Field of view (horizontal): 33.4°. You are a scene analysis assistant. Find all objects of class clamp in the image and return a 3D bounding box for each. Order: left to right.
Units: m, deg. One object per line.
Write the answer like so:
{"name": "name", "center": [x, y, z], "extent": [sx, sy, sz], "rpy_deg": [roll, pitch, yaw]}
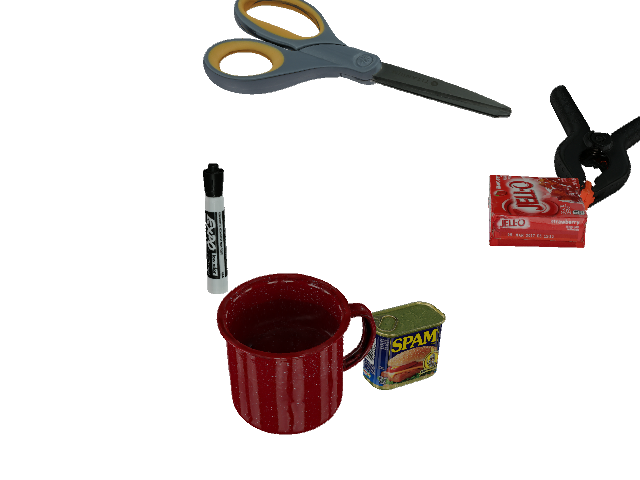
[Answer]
{"name": "clamp", "center": [0.286, -0.104, 1.143], "extent": [0.120, 0.039, 0.171], "rpy_deg": [19, 48, 19]}

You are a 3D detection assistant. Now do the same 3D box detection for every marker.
{"name": "marker", "center": [-0.095, -0.010, 0.965], "extent": [0.020, 0.121, 0.020], "rpy_deg": [0, 20, 0]}

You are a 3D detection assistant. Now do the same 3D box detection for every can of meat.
{"name": "can of meat", "center": [0.103, 0.133, 1.344], "extent": [0.101, 0.084, 0.058], "rpy_deg": [-12, 30, -28]}

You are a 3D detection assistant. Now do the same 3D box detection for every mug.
{"name": "mug", "center": [-0.014, 0.080, 0.764], "extent": [0.117, 0.081, 0.093], "rpy_deg": [-17, 38, -21]}

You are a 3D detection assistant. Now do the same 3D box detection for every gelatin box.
{"name": "gelatin box", "center": [0.171, -0.025, 0.852], "extent": [0.073, 0.030, 0.089], "rpy_deg": [3, 24, 8]}

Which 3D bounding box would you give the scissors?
{"name": "scissors", "center": [0.009, -0.099, 0.660], "extent": [0.202, 0.016, 0.096], "rpy_deg": [36, 64, 29]}
